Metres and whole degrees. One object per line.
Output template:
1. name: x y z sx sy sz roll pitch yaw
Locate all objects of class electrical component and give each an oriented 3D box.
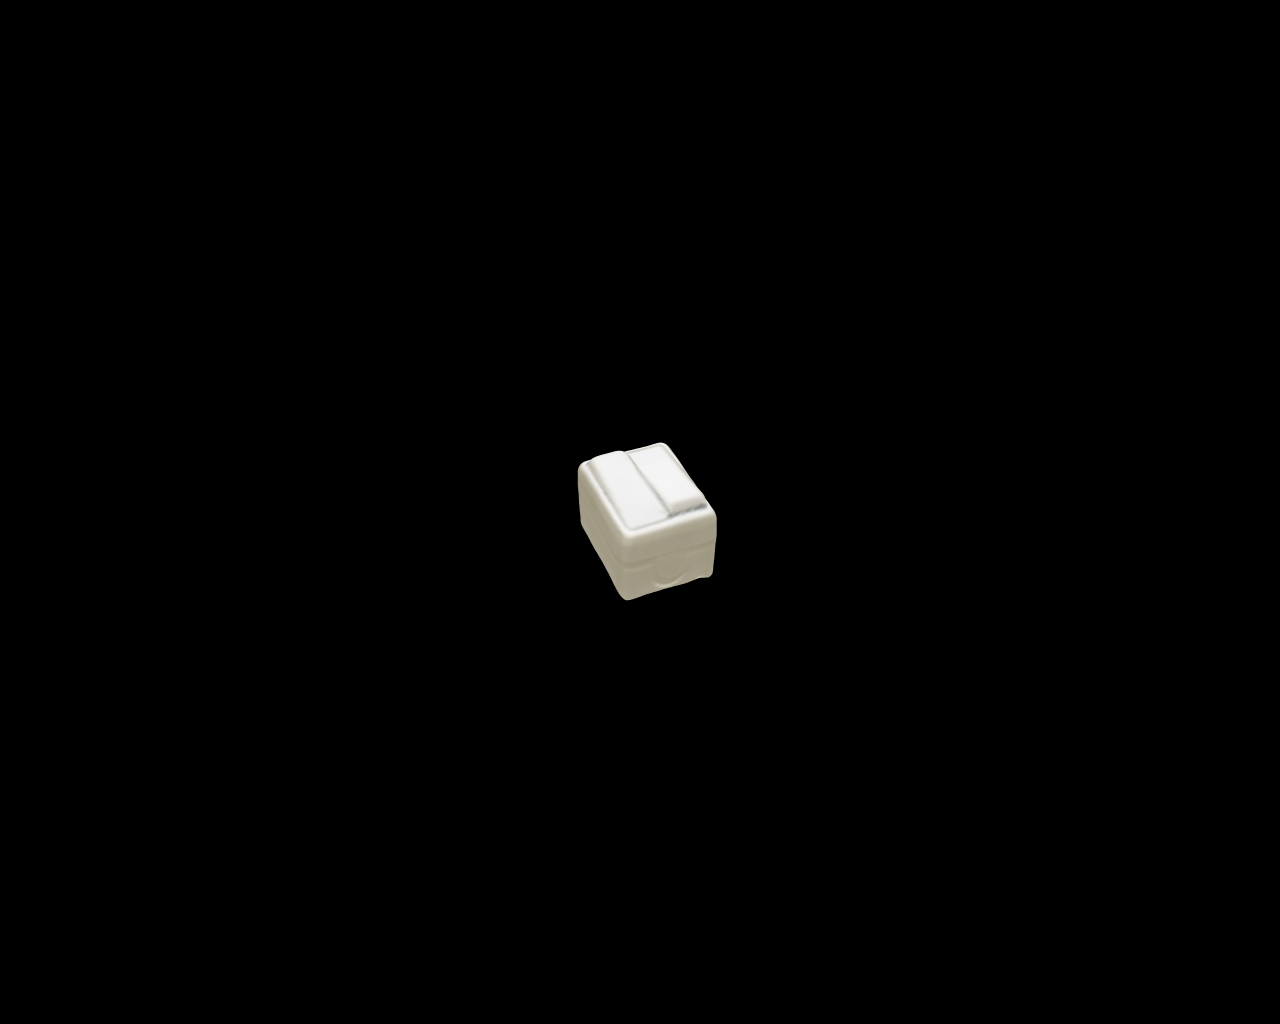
1. electrical component: 0.001 -0.003 0.650 0.062 0.061 0.096 -14 42 -16
